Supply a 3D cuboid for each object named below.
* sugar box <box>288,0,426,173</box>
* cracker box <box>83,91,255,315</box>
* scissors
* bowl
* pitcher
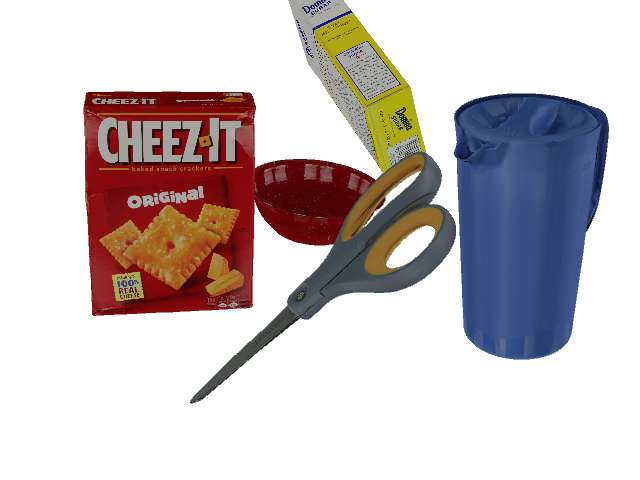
[{"bbox_3d":[0.031,-0.144,0.924,0.048,0.176,0.093,-24,-40,-3],"label":"sugar box"},{"bbox_3d":[-0.147,-0.035,1.055,0.164,0.214,0.072,-1,21,-9],"label":"cracker box"},{"bbox_3d":[0.004,0.036,0.596,0.016,0.202,0.096,38,3,-31],"label":"scissors"},{"bbox_3d":[-0.008,-0.039,1.231,0.162,0.055,0.162,6,27,-3],"label":"bowl"},{"bbox_3d":[0.203,-0.015,1.032,0.149,0.243,0.145,1,27,8],"label":"pitcher"}]
